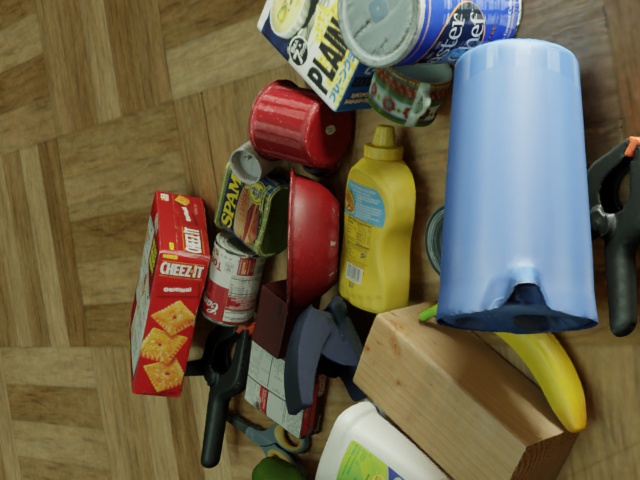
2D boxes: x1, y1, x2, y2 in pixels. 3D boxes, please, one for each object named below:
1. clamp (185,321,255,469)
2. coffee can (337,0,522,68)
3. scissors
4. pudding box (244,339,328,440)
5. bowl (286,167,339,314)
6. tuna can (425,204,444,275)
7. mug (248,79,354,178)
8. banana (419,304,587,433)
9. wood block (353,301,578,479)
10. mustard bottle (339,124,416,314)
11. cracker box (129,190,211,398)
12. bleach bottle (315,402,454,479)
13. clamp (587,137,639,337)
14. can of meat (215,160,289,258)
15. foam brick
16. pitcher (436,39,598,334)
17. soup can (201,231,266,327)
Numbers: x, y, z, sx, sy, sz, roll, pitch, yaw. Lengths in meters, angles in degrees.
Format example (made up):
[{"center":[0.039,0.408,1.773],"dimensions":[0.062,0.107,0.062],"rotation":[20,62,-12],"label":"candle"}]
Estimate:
[{"center":[-0.130,0.186,1.390],"dimensions":[0.210,0.036,0.164],"rotation":[-50,52,38],"label":"clamp"},{"center":[0.101,-0.211,0.975],"dimensions":[0.103,0.140,0.103],"rotation":[12,107,47],"label":"coffee can"},{"center":[-0.075,0.236,1.360],"dimensions":[0.202,0.016,0.096],"rotation":[41,124,36],"label":"scissors"},{"center":[-0.041,0.176,1.294],"dimensions":[0.114,0.039,0.090],"rotation":[27,117,40],"label":"pudding box"},{"center":[-0.008,0.001,1.172],"dimensions":[0.162,0.055,0.162],"rotation":[139,133,-90],"label":"bowl"},{"center":[0.144,0.002,1.051],"dimensions":[0.086,0.033,0.086],"rotation":[13,107,47],"label":"tuna can"},{"center":[-0.014,-0.115,1.175],"dimensions":[0.082,0.093,0.117],"rotation":[18,141,40],"label":"mug"},{"center":[0.186,0.099,1.015],"dimensions":[0.198,0.037,0.070],"rotation":[37,111,32],"label":"banana"},{"center":[0.139,0.159,1.046],"dimensions":[0.206,0.090,0.090],"rotation":[40,126,36],"label":"wood block"},{"center":[0.061,-0.025,1.119],"dimensions":[0.096,0.058,0.192],"rotation":[29,120,58],"label":"mustard bottle"},{"center":[-0.196,0.069,1.377],"dimensions":[0.164,0.072,0.214],"rotation":[-109,31,-59],"label":"cracker box"},{"center":[0.114,0.264,1.026],"dimensions":[0.251,0.067,0.103],"rotation":[31,114,29],"label":"bleach bottle"},{"center":[0.245,-0.014,0.932],"dimensions":[0.120,0.039,0.171],"rotation":[28,114,43],"label":"clamp"},{"center":[-0.073,-0.040,1.272],"dimensions":[0.084,0.057,0.102],"rotation":[37,124,35],"label":"can of meat"},{"center":[-0.040,0.093,1.265],"dimensions":[0.053,0.051,0.078],"rotation":[35,123,38],"label":"foam brick"},{"center":[0.168,-0.039,0.924],"dimensions":[0.149,0.144,0.243],"rotation":[-12,71,50],"label":"pitcher"},{"center":[-0.105,0.047,1.316],"dimensions":[0.069,0.068,0.102],"rotation":[36,123,38],"label":"soup can"}]
